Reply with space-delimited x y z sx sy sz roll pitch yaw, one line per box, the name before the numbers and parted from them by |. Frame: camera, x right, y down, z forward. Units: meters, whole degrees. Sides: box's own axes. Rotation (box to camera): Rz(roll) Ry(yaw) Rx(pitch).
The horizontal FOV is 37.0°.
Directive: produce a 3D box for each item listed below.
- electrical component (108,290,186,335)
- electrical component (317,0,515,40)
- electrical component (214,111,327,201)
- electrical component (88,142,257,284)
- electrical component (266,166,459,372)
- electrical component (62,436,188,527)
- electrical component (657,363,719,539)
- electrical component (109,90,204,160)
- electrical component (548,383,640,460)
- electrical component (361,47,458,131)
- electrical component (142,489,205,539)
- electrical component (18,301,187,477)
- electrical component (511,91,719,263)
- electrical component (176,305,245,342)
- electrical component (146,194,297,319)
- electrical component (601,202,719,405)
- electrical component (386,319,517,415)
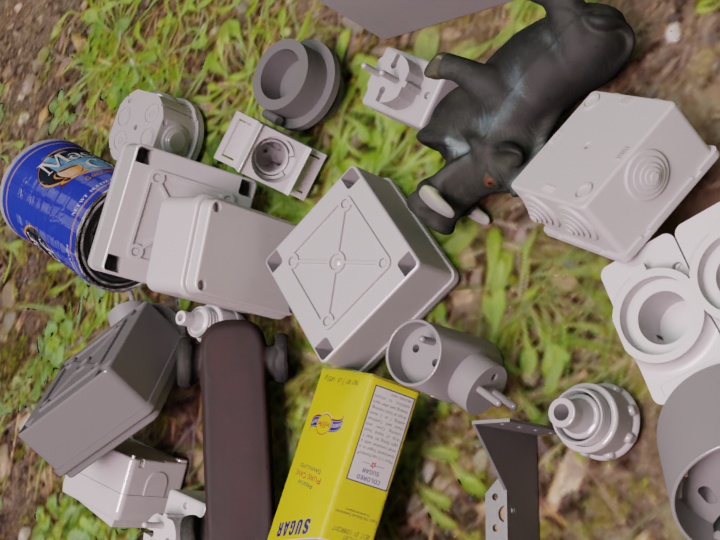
electrical component | -0.198 0.054 0.944 0.077 0.043 0.079 -40 56 24
electrical component | 0.060 -0.233 0.768 0.186 0.105 0.060 -8 73 38
electrical component | -0.074 -0.093 0.863 0.042 0.081 0.064 -62 22 7
electrical component | -0.154 -0.038 0.885 0.056 0.109 0.108 13 86 64
electrical component | 0.000 0.000 0.787 0.108 0.056 0.108 -46 54 20
electrical component | -0.203 0.175 0.903 0.096 0.062 0.061 13 87 41
electrical component | 0.209 0.105 0.569 0.099 0.099 0.064 -33 20 29
electrical component | -0.184 -0.122 0.975 0.080 0.051 0.080 -12 71 37
electrical component | 0.136 0.089 0.648 0.048 0.062 0.048 -12 71 37
electrical component | 0.032 -0.134 0.784 0.066 0.077 0.047 30 98 40
electrical component | -0.141 0.208 0.834 0.047 0.077 0.065 11 86 41
electrical component | -0.201 0.094 0.854 0.109 0.056 0.108 -35 19 22
electrical component | 0.150 -0.060 0.650 0.099 0.048 0.100 -48 26 -5
electrical component | -0.123 0.044 0.873 0.035 0.061 0.035 -12 71 37
electrical component | -0.100 -0.009 0.834 0.057 0.113 0.078 4 80 43
electrical component | 0.222 0.007 0.600 0.150 0.062 0.089 -33 59 28
electrical component | 0.068 0.068 0.700 0.079 0.077 0.043 35 101 39
